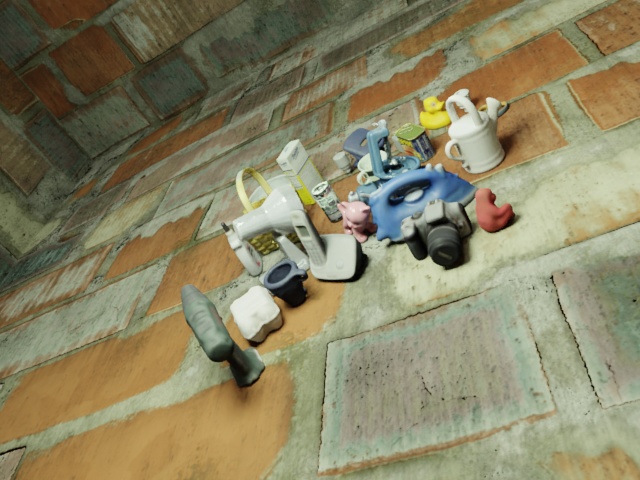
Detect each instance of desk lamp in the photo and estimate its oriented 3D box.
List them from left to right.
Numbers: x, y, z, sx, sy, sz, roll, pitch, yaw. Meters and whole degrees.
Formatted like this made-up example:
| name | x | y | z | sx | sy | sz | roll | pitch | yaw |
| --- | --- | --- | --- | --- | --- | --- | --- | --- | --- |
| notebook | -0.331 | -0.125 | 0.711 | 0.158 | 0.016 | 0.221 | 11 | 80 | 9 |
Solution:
| name | x | y | z | sx | sy | sz | roll | pitch | yaw |
| --- | --- | --- | --- | --- | --- | --- | --- | --- | --- |
| desk lamp | -0.107 | -0.006 | 1.433 | 0.203 | 0.214 | 0.117 | -40 | 30 | -9 |

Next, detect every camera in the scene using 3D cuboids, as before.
| name | x | y | z | sx | sy | sz | roll | pitch | yaw |
| --- | --- | --- | --- | --- | --- | --- | --- | --- | --- |
| camera | 0.241 | -0.011 | 1.208 | 0.143 | 0.101 | 0.137 | -21 | 33 | 23 |

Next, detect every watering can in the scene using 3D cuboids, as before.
| name | x | y | z | sx | sy | sz | roll | pitch | yaw |
| --- | --- | --- | --- | --- | --- | --- | --- | --- | --- |
| watering can | 0.362 | -0.268 | 1.363 | 0.100 | 0.194 | 0.173 | 3 | 46 | 46 |

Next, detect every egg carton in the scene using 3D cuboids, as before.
| name | x | y | z | sx | sy | sz | roll | pitch | yaw |
| --- | --- | --- | --- | --- | --- | --- | --- | --- | --- |
| egg carton | -0.153 | 0.175 | 1.363 | 0.107 | 0.070 | 0.150 | -38 | 30 | -6 |

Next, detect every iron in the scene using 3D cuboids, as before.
| name | x | y | z | sx | sy | sz | roll | pitch | yaw |
| --- | --- | --- | --- | --- | --- | --- | --- | --- | --- |
| iron | 0.223 | -0.106 | 1.321 | 0.258 | 0.142 | 0.118 | -28 | 31 | 11 |

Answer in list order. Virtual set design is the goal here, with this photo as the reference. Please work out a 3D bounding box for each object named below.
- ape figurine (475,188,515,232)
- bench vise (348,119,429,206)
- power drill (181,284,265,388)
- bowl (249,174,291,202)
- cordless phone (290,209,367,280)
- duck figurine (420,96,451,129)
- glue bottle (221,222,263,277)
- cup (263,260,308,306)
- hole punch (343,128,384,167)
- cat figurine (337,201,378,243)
| name | x | y | z | sx | sy | sz | roll | pitch | yaw |
| --- | --- | --- | --- | --- | --- | --- | --- | --- | --- |
| ape figurine | 0.352 | -0.069 | 1.190 | 0.076 | 0.092 | 0.077 | -39 | 30 | -7 |
| bench vise | 0.155 | -0.169 | 1.401 | 0.207 | 0.220 | 0.121 | -42 | 31 | -13 |
| power drill | -0.214 | 0.211 | 1.232 | 0.075 | 0.209 | 0.229 | -39 | 30 | -7 |
| bowl | -0.138 | -0.125 | 1.775 | 0.167 | 0.075 | 0.167 | -25 | 31 | 17 |
| cordless phone | 0.012 | 0.005 | 1.327 | 0.147 | 0.185 | 0.094 | -4 | 42 | 41 |
| duck figurine | 0.328 | -0.375 | 1.660 | 0.104 | 0.086 | 0.078 | 5 | 48 | 48 |
| glue bottle | -0.215 | 0.018 | 1.546 | 0.037 | 0.173 | 0.078 | -30 | 30 | 8 |
| cup | -0.062 | 0.107 | 1.345 | 0.117 | 0.095 | 0.092 | -12 | 37 | 34 |
| hole punch | 0.139 | -0.280 | 1.706 | 0.100 | 0.091 | 0.109 | 4 | 48 | 48 |
| cat figurine | 0.085 | -0.060 | 1.416 | 0.067 | 0.118 | 0.127 | -42 | 31 | -12 |
